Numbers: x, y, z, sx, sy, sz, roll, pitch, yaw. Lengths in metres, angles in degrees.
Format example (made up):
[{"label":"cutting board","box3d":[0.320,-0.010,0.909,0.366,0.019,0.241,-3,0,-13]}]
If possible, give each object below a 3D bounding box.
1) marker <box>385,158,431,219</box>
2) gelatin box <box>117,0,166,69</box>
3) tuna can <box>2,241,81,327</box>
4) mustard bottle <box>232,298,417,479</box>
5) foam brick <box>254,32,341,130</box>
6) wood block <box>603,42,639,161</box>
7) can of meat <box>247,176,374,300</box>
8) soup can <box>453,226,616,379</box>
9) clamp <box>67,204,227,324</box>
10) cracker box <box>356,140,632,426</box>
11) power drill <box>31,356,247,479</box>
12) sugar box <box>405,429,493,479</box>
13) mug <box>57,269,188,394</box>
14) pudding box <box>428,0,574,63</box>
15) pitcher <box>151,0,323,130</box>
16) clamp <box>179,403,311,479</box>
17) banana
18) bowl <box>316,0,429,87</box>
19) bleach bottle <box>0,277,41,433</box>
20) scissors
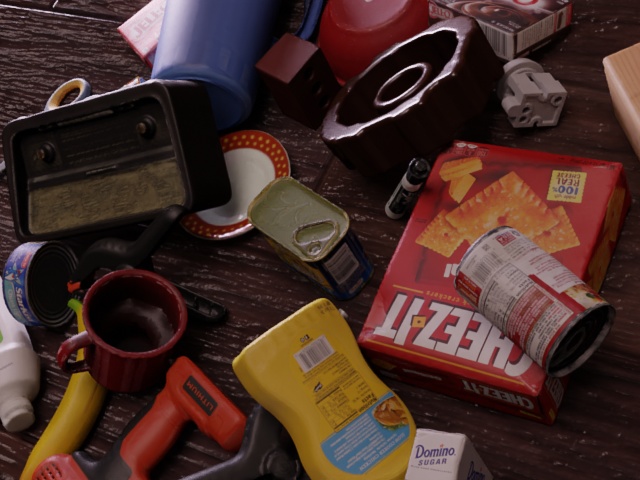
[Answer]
[{"label":"marker","box3d":[0.077,-0.045,0.941,0.020,0.121,0.020,2,74,-6]},{"label":"gelatin box","box3d":[-0.183,-0.248,1.244,0.089,0.030,0.073,-39,52,-4]},{"label":"tuna can","box3d":[-0.275,0.044,1.059,0.034,0.086,0.086,-1,59,25]},{"label":"mustard bottle","box3d":[0.022,0.146,0.839,0.096,0.058,0.191,-32,81,-33]},{"label":"foam brick","box3d":[-0.020,-0.162,1.084,0.051,0.078,0.053,32,75,37]},{"label":"wood block","box3d":[0.315,-0.068,0.864,0.091,0.090,0.206,-22,53,11]},{"label":"can of meat","box3d":[-0.006,0.001,0.966,0.102,0.084,0.057,34,76,36]},{"label":"soup can","box3d":[0.156,0.044,0.788,0.068,0.068,0.102,-42,56,-6]},{"label":"clamp","box3d":[-0.174,0.023,1.019,0.172,0.120,0.039,0,19,26]},{"label":"cracker box","box3d":[0.146,0.026,0.890,0.164,0.072,0.213,13,66,31]},{"label":"power drill","box3d":[-0.140,0.206,0.910,0.187,0.057,0.185,-43,55,-8]},{"label":"sugar box","box3d":[0.079,0.236,0.769,0.048,0.093,0.176,1,59,25]},{"label":"mug","box3d":[-0.181,0.091,0.964,0.117,0.082,0.093,-23,63,-30]},{"label":"pudding box","box3d":[0.175,-0.221,1.041,0.089,0.039,0.114,-32,49,-28]},{"label":"pitcher","box3d":[-0.095,-0.240,1.144,0.149,0.144,0.242,-10,57,31]},{"label":"clamp","box3d":[-0.027,0.197,0.859,0.164,0.036,0.209,41,66,6]},{"label":"banana","box3d":[-0.229,0.142,1.009,0.070,0.037,0.197,-16,50,36]},{"label":"bowl","box3d":[0.062,-0.234,1.109,0.162,0.055,0.162,-12,54,17]},{"label":"bleach bottle","box3d":[-0.350,0.097,1.075,0.102,0.068,0.251,-37,54,-1]},{"label":"scissors","box3d":[-0.335,-0.124,1.241,0.202,0.016,0.096,-25,50,7]}]
